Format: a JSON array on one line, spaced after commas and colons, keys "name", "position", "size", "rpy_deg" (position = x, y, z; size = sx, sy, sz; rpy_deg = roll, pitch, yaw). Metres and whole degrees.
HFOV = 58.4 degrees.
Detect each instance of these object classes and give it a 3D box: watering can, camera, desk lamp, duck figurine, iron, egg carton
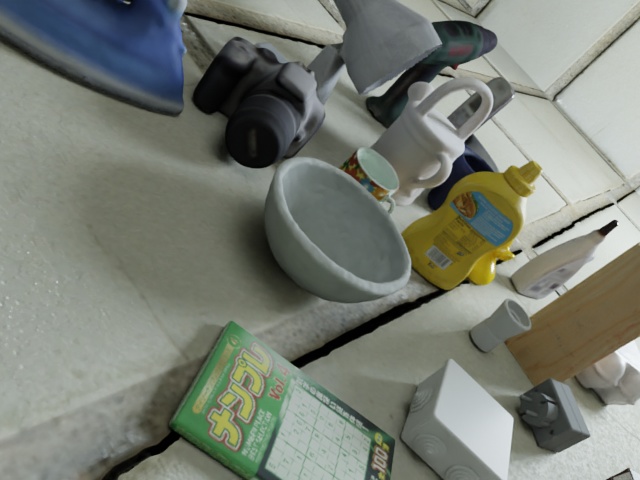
[{"name": "watering can", "position": [0.149, -0.151, 0.791], "size": [0.101, 0.193, 0.172], "rpy_deg": [2, 51, -47]}, {"name": "camera", "position": [-0.066, -0.151, 0.637], "size": [0.143, 0.100, 0.137], "rpy_deg": [36, 33, -13]}, {"name": "desk lamp", "position": [0.022, -0.253, 0.745], "size": [0.203, 0.213, 0.118], "rpy_deg": [46, 32, 2]}, {"name": "duck figurine", "position": [0.234, 0.001, 0.816], "size": [0.078, 0.086, 0.104], "rpy_deg": [2, 51, -47]}, {"name": "iron", "position": [-0.213, -0.239, 0.533], "size": [0.259, 0.141, 0.118], "rpy_deg": [31, 34, -21]}, {"name": "egg carton", "position": [0.424, 0.170, 0.853], "size": [0.107, 0.069, 0.150], "rpy_deg": [35, 33, -15]}]

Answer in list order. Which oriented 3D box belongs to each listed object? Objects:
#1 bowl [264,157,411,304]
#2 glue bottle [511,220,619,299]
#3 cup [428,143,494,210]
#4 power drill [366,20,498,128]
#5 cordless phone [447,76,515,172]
[{"name": "bowl", "position": [0.005, 0.002, 0.567], "size": [0.168, 0.074, 0.167], "rpy_deg": [29, 35, -23]}, {"name": "glue bottle", "position": [0.377, 0.026, 0.867], "size": [0.078, 0.173, 0.037], "rpy_deg": [17, 41, -37]}, {"name": "cup", "position": [0.208, -0.090, 0.882], "size": [0.092, 0.094, 0.117], "rpy_deg": [17, 41, -37]}, {"name": "power drill", "position": [0.184, -0.285, 0.970], "size": [0.230, 0.208, 0.075], "rpy_deg": [-14, 64, -54]}, {"name": "cordless phone", "position": [0.255, -0.163, 0.934], "size": [0.094, 0.184, 0.147], "rpy_deg": [-2, 54, -49]}]
